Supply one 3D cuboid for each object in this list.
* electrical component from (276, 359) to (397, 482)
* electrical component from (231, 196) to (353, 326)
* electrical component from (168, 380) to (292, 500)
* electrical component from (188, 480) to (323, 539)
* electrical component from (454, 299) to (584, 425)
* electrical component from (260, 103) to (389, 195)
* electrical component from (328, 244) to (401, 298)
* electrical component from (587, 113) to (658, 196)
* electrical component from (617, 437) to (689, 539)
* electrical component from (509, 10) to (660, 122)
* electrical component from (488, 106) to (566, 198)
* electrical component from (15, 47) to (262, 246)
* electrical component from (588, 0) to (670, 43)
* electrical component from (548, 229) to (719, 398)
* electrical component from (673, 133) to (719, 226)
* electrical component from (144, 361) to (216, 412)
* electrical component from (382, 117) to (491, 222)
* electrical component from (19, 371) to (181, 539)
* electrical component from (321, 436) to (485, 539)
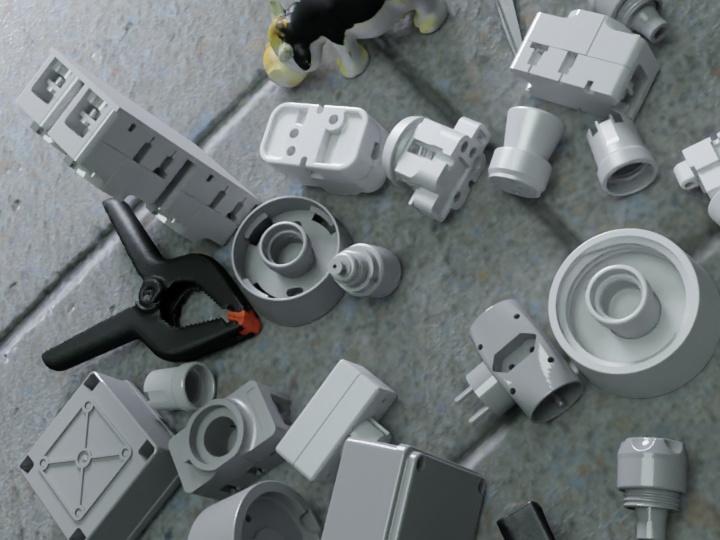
[{"bbox_3d":[-0.003,0.122,0.781,0.076,0.047,0.083,37,92,22],"label":"electrical component"},{"bbox_3d":[-0.054,-0.008,0.864,0.099,0.064,0.099,-6,67,13],"label":"electrical component"},{"bbox_3d":[-0.096,0.131,0.825,0.089,0.056,0.050,-37,58,13],"label":"electrical component"},{"bbox_3d":[-0.076,0.208,0.756,0.060,0.108,0.108,-23,61,28],"label":"electrical component"},{"bbox_3d":[0.100,0.074,0.741,0.079,0.043,0.077,-42,57,10],"label":"electrical component"},{"bbox_3d":[-0.024,-0.097,0.868,0.095,0.059,0.053,10,77,32],"label":"electrical component"},{"bbox_3d":[0.000,0.000,0.811,0.040,0.078,0.040,-2,85,28],"label":"electrical component"},{"bbox_3d":[0.183,-0.082,0.756,0.040,0.040,0.046,-26,55,19],"label":"electrical component"},{"bbox_3d":[0.182,0.137,0.670,0.043,0.043,0.062,-4,71,29],"label":"electrical component"},{"bbox_3d":[0.166,-0.151,0.786,0.089,0.050,0.055,24,85,34],"label":"electrical component"},{"bbox_3d":[0.122,-0.086,0.789,0.045,0.045,0.055,14,80,33],"label":"electrical component"},{"bbox_3d":[-0.180,-0.092,0.880,0.105,0.186,0.060,40,94,35],"label":"electrical component"},{"bbox_3d":[0.200,-0.191,0.785,0.043,0.043,0.062,-41,58,11],"label":"electrical component"},{"bbox_3d":[0.176,0.025,0.706,0.108,0.060,0.108,-11,66,26],"label":"electrical component"},{"bbox_3d":[0.247,-0.059,0.707,0.066,0.048,0.055,-26,53,19],"label":"electrical component"},{"bbox_3d":[-0.148,0.097,0.880,0.046,0.040,0.040,-9,67,33],"label":"electrical component"},{"bbox_3d":[0.054,-0.083,0.820,0.057,0.058,0.078,28,86,32],"label":"electrical component"},{"bbox_3d":[-0.207,0.158,0.879,0.109,0.056,0.108,41,94,35],"label":"electrical component"},{"bbox_3d":[0.027,0.174,0.707,0.056,0.109,0.108,5,74,34],"label":"electrical component"}]
